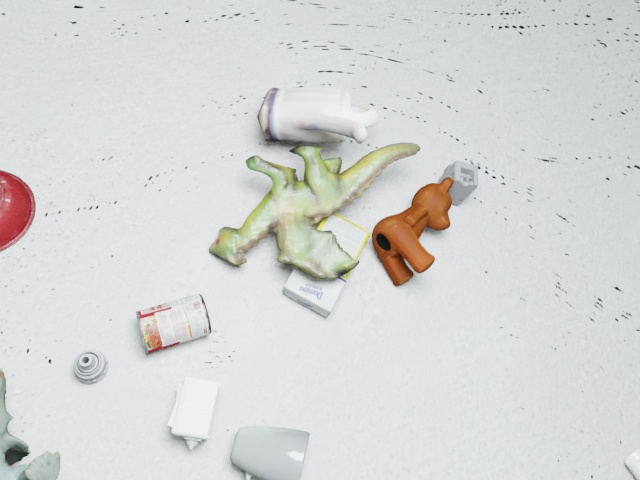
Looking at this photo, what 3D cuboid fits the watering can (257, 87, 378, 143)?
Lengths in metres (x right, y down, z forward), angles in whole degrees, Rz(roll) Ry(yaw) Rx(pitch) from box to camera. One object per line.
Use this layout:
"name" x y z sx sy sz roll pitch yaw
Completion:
"watering can" -0.006 -0.223 0.940 0.224 0.102 0.353 2 19 5

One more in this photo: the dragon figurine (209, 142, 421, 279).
"dragon figurine" 0.003 -0.046 0.905 0.410 0.120 0.247 -10 70 -2
